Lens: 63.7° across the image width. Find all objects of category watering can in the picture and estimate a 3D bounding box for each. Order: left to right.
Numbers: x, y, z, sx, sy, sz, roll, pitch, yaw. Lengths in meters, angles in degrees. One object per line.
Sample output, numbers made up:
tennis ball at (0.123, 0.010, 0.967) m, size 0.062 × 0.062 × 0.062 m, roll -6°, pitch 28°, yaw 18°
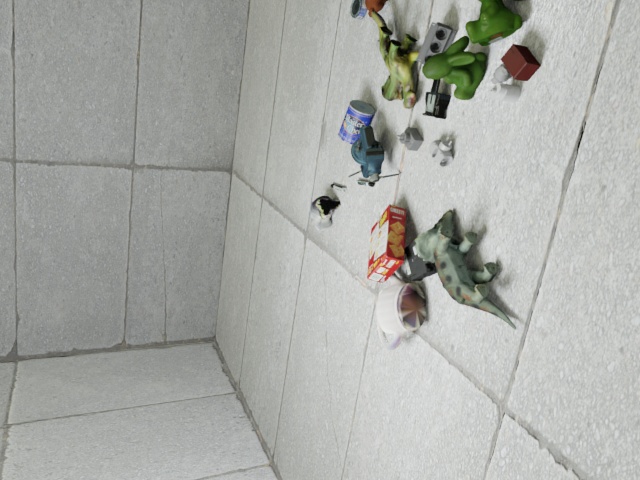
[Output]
watering can at (0.256, 0.188, 1.725) m, size 0.222 × 0.104 × 0.353 m, roll -29°, pitch 54°, yaw 60°

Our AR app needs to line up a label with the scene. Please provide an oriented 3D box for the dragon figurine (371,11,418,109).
dragon figurine at (0.245, -0.597, 1.779) m, size 0.237 × 0.122 × 0.419 m, roll 105°, pitch 152°, yaw -43°

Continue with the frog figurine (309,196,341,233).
frog figurine at (0.007, -0.112, 2.227) m, size 0.140 × 0.122 × 0.156 m, roll -66°, pitch 3°, yaw -31°
